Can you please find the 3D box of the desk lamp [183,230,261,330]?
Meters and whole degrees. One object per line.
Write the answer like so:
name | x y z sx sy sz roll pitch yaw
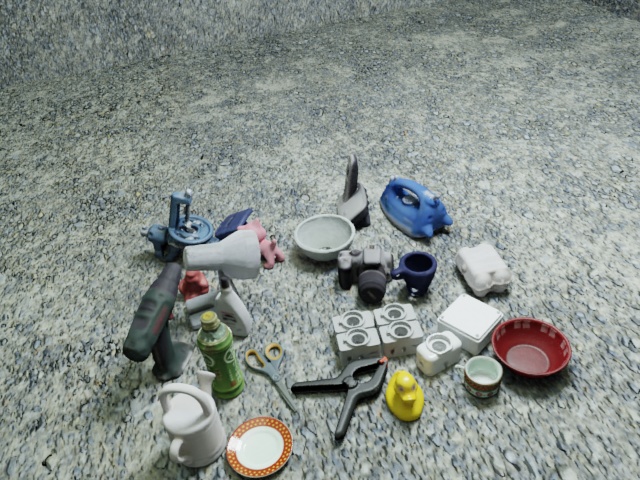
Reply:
desk lamp | -0.235 0.087 1.370 0.203 0.214 0.117 -17 40 -14

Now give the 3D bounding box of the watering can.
watering can | -0.244 0.328 1.083 0.101 0.194 0.172 -10 38 -5

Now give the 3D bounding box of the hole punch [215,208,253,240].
hole punch | -0.243 -0.035 1.623 0.101 0.091 0.109 7 40 16

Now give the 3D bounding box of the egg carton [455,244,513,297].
egg carton | 0.402 0.072 1.423 0.107 0.069 0.150 -12 39 -7

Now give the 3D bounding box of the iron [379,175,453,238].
iron | 0.253 -0.115 1.620 0.119 0.142 0.257 -28 43 -25

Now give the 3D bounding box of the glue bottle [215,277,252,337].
glue bottle | -0.207 0.150 1.319 0.078 0.173 0.037 5 40 14

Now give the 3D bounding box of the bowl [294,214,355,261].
bowl | 0.014 0.006 1.552 0.167 0.075 0.167 -3 38 3

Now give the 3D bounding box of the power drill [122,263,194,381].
power drill | -0.343 0.194 1.253 0.075 0.209 0.230 5 40 13

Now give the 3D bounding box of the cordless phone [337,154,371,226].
cordless phone | 0.093 -0.139 1.635 0.094 0.185 0.147 -8 38 -3

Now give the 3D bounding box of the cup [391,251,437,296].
cup | 0.227 0.093 1.398 0.118 0.095 0.091 -18 40 -15

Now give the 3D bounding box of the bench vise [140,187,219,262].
bench vise | -0.387 -0.036 1.538 0.207 0.220 0.121 -11 39 -7

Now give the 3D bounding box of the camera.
camera | 0.112 0.084 1.420 0.143 0.101 0.137 -1 39 6

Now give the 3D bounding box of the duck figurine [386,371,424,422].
duck figurine | 0.171 0.299 1.154 0.077 0.086 0.104 -8 38 -3

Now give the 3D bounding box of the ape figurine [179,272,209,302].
ape figurine | -0.321 0.104 1.457 0.077 0.092 0.076 8 40 17

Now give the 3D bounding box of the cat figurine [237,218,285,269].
cat figurine | -0.161 -0.001 1.548 0.127 0.118 0.067 26 48 34
